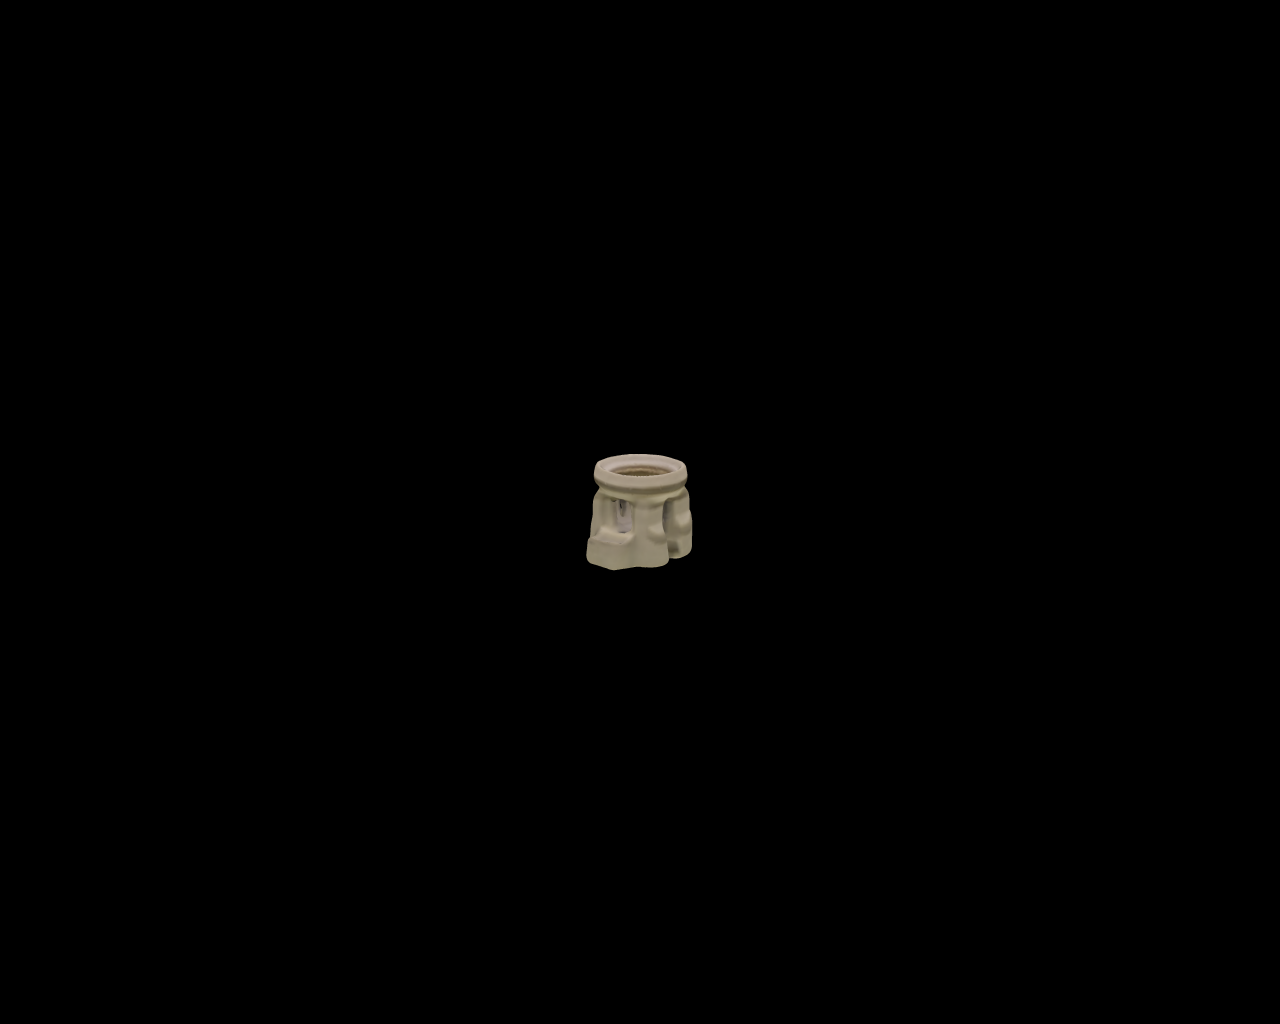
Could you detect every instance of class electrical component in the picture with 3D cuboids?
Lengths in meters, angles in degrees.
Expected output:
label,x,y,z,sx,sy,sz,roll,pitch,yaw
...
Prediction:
label,x,y,z,sx,sy,sz,roll,pitch,yaw
electrical component,0.001,-0.003,0.650,0.058,0.056,0.078,14,22,38
